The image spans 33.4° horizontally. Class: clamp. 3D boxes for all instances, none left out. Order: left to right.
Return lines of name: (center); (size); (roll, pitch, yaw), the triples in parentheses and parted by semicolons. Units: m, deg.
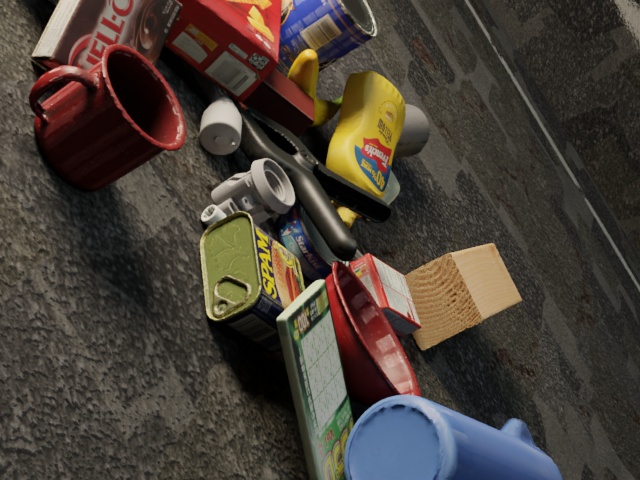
clamp: (-0.020, -0.065, 1.086); (0.210, 0.036, 0.164); (39, 22, -4)

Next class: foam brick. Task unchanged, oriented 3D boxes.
foam brick: (-0.051, -0.146, 1.150); (0.078, 0.051, 0.053); (36, 27, -20)

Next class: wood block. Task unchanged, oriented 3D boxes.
wood block: (0.175, 0.068, 1.344); (0.091, 0.090, 0.205); (64, 22, 7)

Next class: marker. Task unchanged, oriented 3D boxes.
marker: (-0.065, 0.009, 0.998); (0.121, 0.020, 0.020); (43, 28, -35)

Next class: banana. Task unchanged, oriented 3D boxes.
banana: (-0.013, -0.168, 1.241); (0.037, 0.069, 0.197); (35, 1, 13)

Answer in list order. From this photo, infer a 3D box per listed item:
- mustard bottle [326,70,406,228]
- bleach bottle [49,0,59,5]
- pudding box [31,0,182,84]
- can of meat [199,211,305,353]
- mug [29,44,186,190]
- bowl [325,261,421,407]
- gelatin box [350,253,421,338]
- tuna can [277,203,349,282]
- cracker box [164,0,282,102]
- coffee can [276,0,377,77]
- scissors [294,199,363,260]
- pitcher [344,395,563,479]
mustard bottle: (0.049, -0.100, 1.266); (0.096, 0.058, 0.191); (45, 51, -45)
bleach bottle: (-0.231, -0.315, 0.983); (0.102, 0.068, 0.251); (34, 31, -47)
pudding box: (-0.176, -0.174, 0.887); (0.090, 0.039, 0.113); (36, 69, -46)
can of meat: (-0.056, 0.039, 0.934); (0.083, 0.057, 0.102); (40, 30, -46)
mug: (-0.170, -0.094, 0.815); (0.117, 0.082, 0.093); (29, 38, -52)
bowl: (0.034, 0.103, 1.026); (0.162, 0.055, 0.162); (55, 11, -17)
gelatin box: (0.075, 0.064, 1.215); (0.089, 0.030, 0.073); (32, 34, -52)
tuna can: (-0.007, 0.001, 1.110); (0.086, 0.034, 0.086); (46, 26, -31)
cracker box: (-0.118, -0.266, 1.113); (0.164, 0.072, 0.213); (35, 32, -26)
coffee can: (-0.019, -0.243, 1.238); (0.102, 0.140, 0.103); (46, 26, -31)
scissors: (-0.008, -0.047, 1.191); (0.201, 0.016, 0.096); (38, 32, -44)
pitcher: (0.122, 0.233, 0.978); (0.242, 0.145, 0.149); (34, 25, -50)
